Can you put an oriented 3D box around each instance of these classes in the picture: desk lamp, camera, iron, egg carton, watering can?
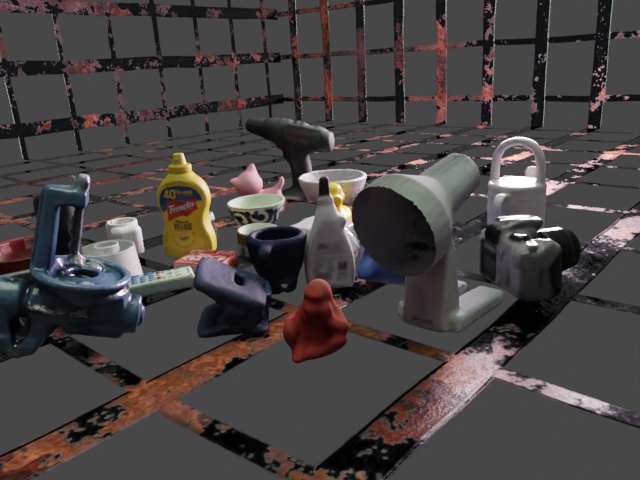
[{"bbox_3d":[0.142,0.005,0.726,0.117,0.214,0.204,13,23,42],"label":"desk lamp"},{"bbox_3d":[0.322,0.015,0.852,0.137,0.101,0.143,-7,18,-11],"label":"camera"},{"bbox_3d":[0.148,-0.017,0.918,0.118,0.141,0.259,5,19,24],"label":"iron"},{"bbox_3d":[0.009,0.004,0.998,0.149,0.069,0.107,7,20,29],"label":"egg carton"},{"bbox_3d":[0.349,-0.086,1.015,0.100,0.194,0.173,3,18,18],"label":"watering can"}]

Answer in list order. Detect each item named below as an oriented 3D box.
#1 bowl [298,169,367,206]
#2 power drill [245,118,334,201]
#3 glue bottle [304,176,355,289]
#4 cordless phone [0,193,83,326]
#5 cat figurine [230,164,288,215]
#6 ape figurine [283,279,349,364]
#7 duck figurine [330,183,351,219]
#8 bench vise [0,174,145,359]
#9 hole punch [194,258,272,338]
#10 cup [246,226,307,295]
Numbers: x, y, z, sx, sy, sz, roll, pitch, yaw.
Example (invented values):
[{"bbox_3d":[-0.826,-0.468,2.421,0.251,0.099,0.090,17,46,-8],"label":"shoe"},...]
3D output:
[{"bbox_3d":[0.032,-0.121,1.387,0.167,0.075,0.167,-3,17,1],"label":"bowl"},{"bbox_3d":[-0.076,-0.208,1.461,0.229,0.208,0.076,1,18,13],"label":"power drill"},{"bbox_3d":[0.012,-0.011,0.869,0.078,0.173,0.037,-4,17,-3],"label":"glue bottle"},{"bbox_3d":[-0.403,0.025,0.809,0.148,0.185,0.093,-13,20,-28],"label":"cordless phone"},{"bbox_3d":[-0.143,-0.119,1.340,0.128,0.118,0.067,-4,17,-1],"label":"cat figurine"},{"bbox_3d":[-0.003,0.091,0.680,0.077,0.092,0.076,5,19,25],"label":"ape figurine"},{"bbox_3d":[0.029,-0.082,1.242,0.077,0.086,0.104,-5,17,-6],"label":"duck figurine"},{"bbox_3d":[-0.337,0.033,0.711,0.208,0.220,0.121,-13,20,-29],"label":"bench vise"},{"bbox_3d":[-0.115,0.071,0.768,0.101,0.091,0.108,-5,17,-5],"label":"hole punch"},{"bbox_3d":[-0.065,0.038,0.858,0.091,0.095,0.118,0,18,11],"label":"cup"}]
